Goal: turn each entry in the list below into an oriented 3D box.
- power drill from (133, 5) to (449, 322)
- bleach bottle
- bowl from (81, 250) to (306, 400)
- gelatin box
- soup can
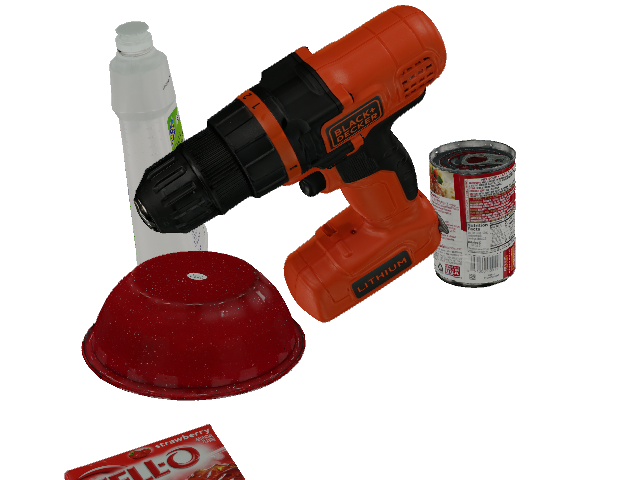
[{"bbox_3d":[-0.002,-0.026,0.613,0.184,0.057,0.187,-32,-31,-7],"label":"power drill"},{"bbox_3d":[-0.152,-0.082,0.979,0.068,0.251,0.102,-5,35,0],"label":"bleach bottle"},{"bbox_3d":[-0.090,0.050,0.765,0.162,0.055,0.162,2,23,-1],"label":"bowl"},{"bbox_3d":[-0.088,0.142,0.584,0.089,0.030,0.073,-15,27,-20],"label":"gelatin box"},{"bbox_3d":[0.123,-0.021,0.855,0.068,0.102,0.068,-5,25,2],"label":"soup can"}]
